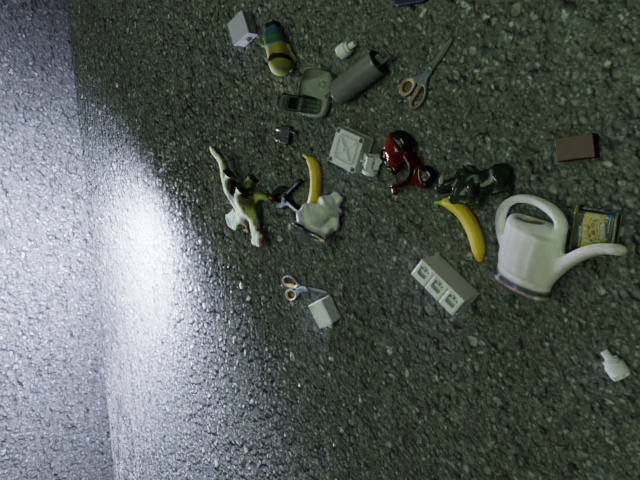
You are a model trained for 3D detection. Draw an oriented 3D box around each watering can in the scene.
[{"bbox_3d":[0.486,0.033,1.113,0.104,0.221,0.353,-2,23,-19],"label":"watering can"}]

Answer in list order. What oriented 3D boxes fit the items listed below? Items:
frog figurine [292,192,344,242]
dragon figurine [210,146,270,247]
[{"bbox_3d":[0.005,-0.081,1.600,0.138,0.161,0.121,27,-12,23],"label":"frog figurine"},{"bbox_3d":[-0.308,-0.136,1.865,0.123,0.237,0.416,-14,51,-41],"label":"dragon figurine"}]
